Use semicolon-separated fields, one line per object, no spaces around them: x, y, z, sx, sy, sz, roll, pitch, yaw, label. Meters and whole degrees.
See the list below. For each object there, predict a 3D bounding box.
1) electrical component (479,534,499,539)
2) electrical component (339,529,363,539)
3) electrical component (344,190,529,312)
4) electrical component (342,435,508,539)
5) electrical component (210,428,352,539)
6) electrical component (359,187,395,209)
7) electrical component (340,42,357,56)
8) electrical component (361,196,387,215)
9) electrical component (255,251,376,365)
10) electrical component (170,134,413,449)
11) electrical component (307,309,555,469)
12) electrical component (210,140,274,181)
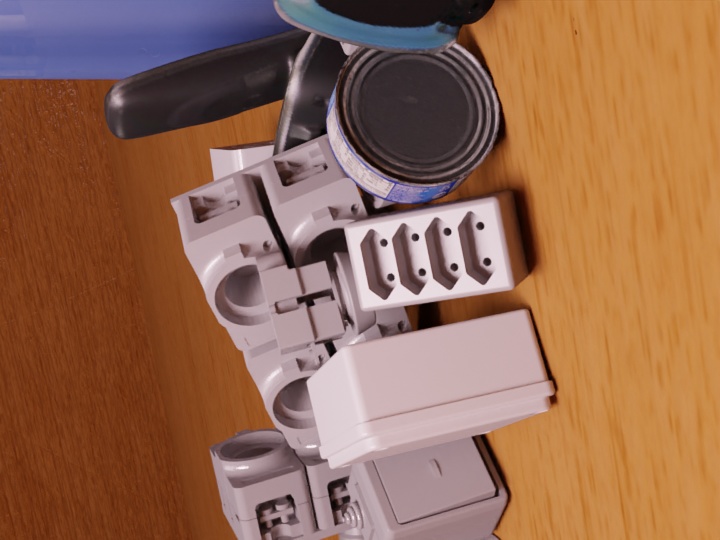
0.068;0.229;0.691;0.108;0.060;0.108;167;90;-74;electrical component
0.000;0.219;0.947;0.040;0.040;0.046;-168;71;-72;electrical component
0.046;-0.013;0.575;0.076;0.083;0.047;-25;-75;-68;electrical component
0.035;0.138;0.668;0.061;0.096;0.061;100;153;-51;electrical component
-0.022;0.138;0.762;0.089;0.150;0.061;-153;50;-69;electrical component
0.026;-0.068;0.629;0.055;0.047;0.055;167;90;-74;electrical component
0.003;-0.176;0.598;0.061;0.061;0.096;107;146;-59;electrical component
0.000;0.000;0.757;0.079;0.043;0.077;45;132;3;electrical component
-0.023;0.018;0.598;0.048;0.055;0.066;111;143;-80;electrical component
-0.030;0.022;0.677;0.060;0.105;0.186;-113;0;-51;electrical component
0.035;0.067;0.596;0.108;0.109;0.056;130;128;-70;electrical component
-0.079;-0.078;0.911;0.113;0.078;0.057;-159;60;-70;electrical component
